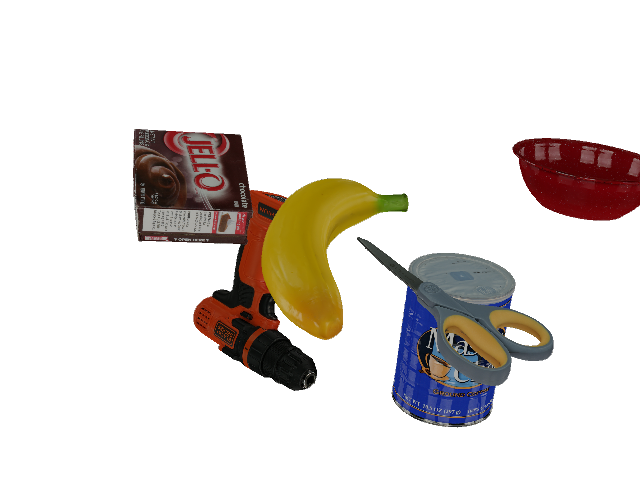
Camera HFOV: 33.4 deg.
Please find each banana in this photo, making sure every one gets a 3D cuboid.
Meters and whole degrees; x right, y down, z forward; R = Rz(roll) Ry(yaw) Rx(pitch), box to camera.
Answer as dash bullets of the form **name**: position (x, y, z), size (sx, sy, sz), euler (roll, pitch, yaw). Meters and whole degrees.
- **banana**: position (0.001, 0.000, 0.628), size (0.070, 0.037, 0.197), euler (3, 24, 16)

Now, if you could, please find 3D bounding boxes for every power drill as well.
- **power drill**: position (-0.051, 0.051, 1.163), size (0.185, 0.188, 0.057), euler (27, 11, 38)

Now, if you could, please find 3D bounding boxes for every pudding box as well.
- **pudding box**: position (-0.104, -0.045, 0.857), size (0.090, 0.039, 0.113), euler (1, 40, -12)

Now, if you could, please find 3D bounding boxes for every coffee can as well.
- **coffee can**: position (0.129, 0.096, 1.048), size (0.103, 0.140, 0.103), euler (5, 23, -2)

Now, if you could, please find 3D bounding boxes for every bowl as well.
- **bowl**: position (0.280, -0.062, 1.132), size (0.162, 0.055, 0.162), euler (6, 20, -2)

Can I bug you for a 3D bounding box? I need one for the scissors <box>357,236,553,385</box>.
- **scissors**: position (0.105, 0.045, 0.825), size (0.096, 0.016, 0.202), euler (-4, 31, -18)
